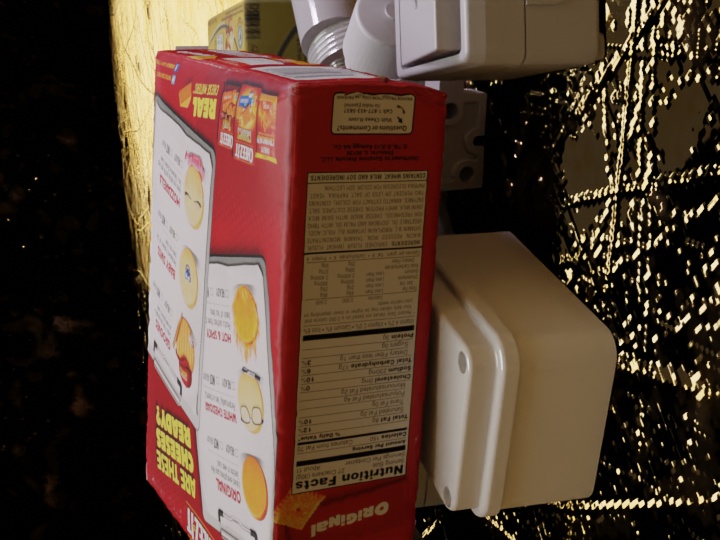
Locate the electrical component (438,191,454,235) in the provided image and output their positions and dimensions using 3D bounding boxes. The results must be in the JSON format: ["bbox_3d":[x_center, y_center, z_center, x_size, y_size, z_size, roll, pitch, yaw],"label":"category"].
[{"bbox_3d":[0.000,0.000,0.568,0.113,0.078,0.057,111,150,-56],"label":"electrical component"}]

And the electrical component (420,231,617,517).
[{"bbox_3d":[0.049,0.038,0.441,0.113,0.057,0.078,-123,33,-60],"label":"electrical component"}]

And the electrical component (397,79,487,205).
[{"bbox_3d":[0.029,-0.065,0.511,0.055,0.048,0.066,-145,52,-61],"label":"electrical component"}]

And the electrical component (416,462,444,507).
[{"bbox_3d":[0.021,0.068,0.543,0.096,0.061,0.061,-122,32,-60],"label":"electrical component"}]

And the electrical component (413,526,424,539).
[{"bbox_3d":[0.004,0.159,0.541,0.079,0.063,0.121,36,-165,-54],"label":"electrical component"}]

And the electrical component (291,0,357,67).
[{"bbox_3d":[-0.016,-0.147,0.656,0.043,0.043,0.081,113,149,-58],"label":"electrical component"}]

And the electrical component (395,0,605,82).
[{"bbox_3d":[0.044,-0.106,0.416,0.096,0.061,0.061,-162,69,-73],"label":"electrical component"}]

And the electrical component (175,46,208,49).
[{"bbox_3d":[-0.110,-0.109,0.915,0.062,0.089,0.150,157,109,-74],"label":"electrical component"}]

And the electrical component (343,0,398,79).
[{"bbox_3d":[0.010,-0.116,0.573,0.078,0.040,0.040,117,146,-62],"label":"electrical component"}]
